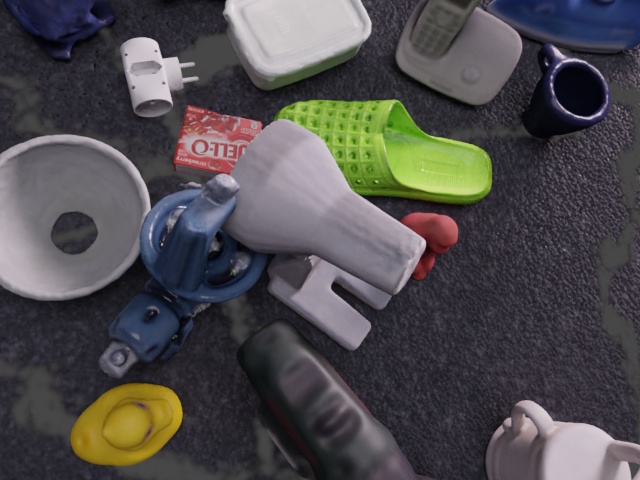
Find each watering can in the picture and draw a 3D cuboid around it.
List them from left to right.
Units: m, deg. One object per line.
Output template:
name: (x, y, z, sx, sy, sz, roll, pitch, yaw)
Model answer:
watering can: (0.259, 0.238, 0.566, 0.173, 0.194, 0.101, 35, 72, -2)

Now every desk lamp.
desk lamp: (0.005, 0.002, 0.560, 0.203, 0.213, 0.118, 36, 72, -1)

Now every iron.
iron: (0.368, -0.338, 0.763, 0.258, 0.141, 0.118, -3, 77, -13)

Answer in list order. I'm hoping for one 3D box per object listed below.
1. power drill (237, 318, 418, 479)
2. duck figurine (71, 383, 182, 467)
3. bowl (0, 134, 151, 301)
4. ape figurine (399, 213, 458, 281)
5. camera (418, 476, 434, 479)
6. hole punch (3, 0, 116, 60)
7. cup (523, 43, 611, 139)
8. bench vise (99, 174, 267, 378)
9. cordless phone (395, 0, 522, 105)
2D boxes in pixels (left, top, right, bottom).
power drill: (0.008, 0.178, 0.519, 0.076, 0.208, 0.229, -37, 86, -18)
duck figurine: (-0.184, 0.176, 0.541, 0.105, 0.086, 0.077, -16, 80, -16)
bowl: (-0.254, -0.017, 0.580, 0.167, 0.074, 0.167, 3, 75, -12)
ape figurine: (0.125, -0.001, 0.651, 0.078, 0.092, 0.076, -20, 81, -16)
camera: (0.139, 0.318, 0.569, 0.137, 0.100, 0.143, 11, 74, -9)
hole punch: (-0.294, -0.274, 0.628, 0.101, 0.091, 0.108, -43, 88, -18)
cup: (0.296, -0.181, 0.732, 0.092, 0.095, 0.118, -26, 83, -17)
bench vise: (-0.116, 0.033, 0.522, 0.121, 0.219, 0.207, 18, 73, -7)
cordless phone: (0.182, -0.253, 0.678, 0.147, 0.185, 0.094, 22, 72, -6)
